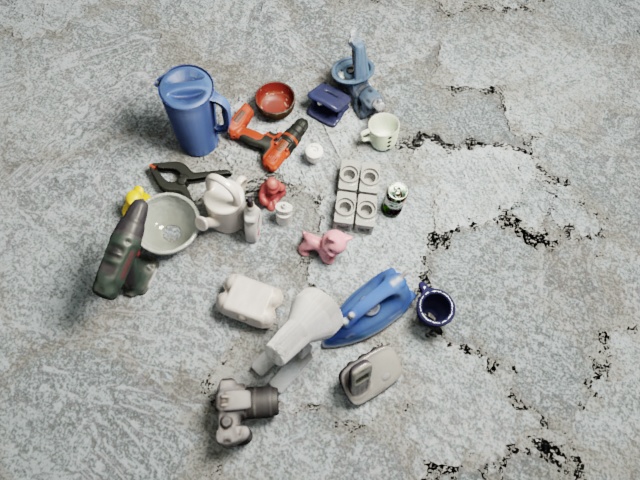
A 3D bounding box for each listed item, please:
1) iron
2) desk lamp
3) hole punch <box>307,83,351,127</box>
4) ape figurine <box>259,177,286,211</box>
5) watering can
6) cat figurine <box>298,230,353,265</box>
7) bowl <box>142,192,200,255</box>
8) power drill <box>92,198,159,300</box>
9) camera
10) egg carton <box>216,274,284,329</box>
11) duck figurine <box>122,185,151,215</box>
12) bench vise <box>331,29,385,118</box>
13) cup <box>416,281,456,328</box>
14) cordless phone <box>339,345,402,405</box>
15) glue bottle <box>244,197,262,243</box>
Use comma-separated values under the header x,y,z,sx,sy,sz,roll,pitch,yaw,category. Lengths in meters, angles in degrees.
x,y,z,sx,sy,sz,roll,pitch,yaw,category
0.111,0.159,1.343,0.259,0.141,0.118,-36,73,-17,iron
-0.052,0.223,1.266,0.117,0.213,0.203,39,70,13,desk lamp
0.024,-0.392,1.601,0.108,0.091,0.101,29,68,9,hole punch
-0.125,-0.130,1.479,0.078,0.092,0.076,-19,69,-11,ape figurine
-0.236,-0.092,1.401,0.101,0.194,0.173,12,67,2,watering can
0.013,0.005,1.416,0.127,0.118,0.067,16,67,4,cat figurine
-0.377,-0.030,1.430,0.167,0.075,0.167,1,67,-3,bowl
-0.439,0.041,1.323,0.075,0.208,0.230,17,67,4,power drill
-0.158,0.374,1.256,0.137,0.101,0.143,-3,67,-5,camera
-0.168,0.147,1.370,0.150,0.069,0.107,18,67,4,egg carton
-0.465,-0.088,1.444,0.077,0.086,0.104,11,67,2,duck figurine
0.120,-0.457,1.565,0.207,0.220,0.122,38,70,13,bench vise
0.262,0.163,1.376,0.092,0.095,0.117,-24,70,-13,cup
0.116,0.287,1.265,0.148,0.185,0.094,-32,72,-15,cordless phone
-0.167,-0.059,1.402,0.037,0.173,0.078,5,66,-1,glue bottle
